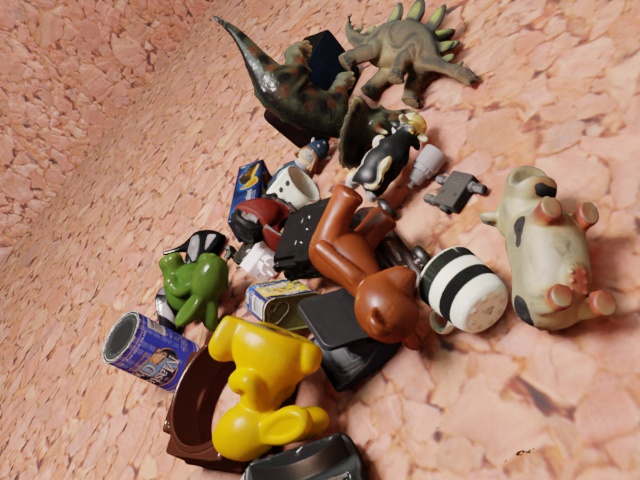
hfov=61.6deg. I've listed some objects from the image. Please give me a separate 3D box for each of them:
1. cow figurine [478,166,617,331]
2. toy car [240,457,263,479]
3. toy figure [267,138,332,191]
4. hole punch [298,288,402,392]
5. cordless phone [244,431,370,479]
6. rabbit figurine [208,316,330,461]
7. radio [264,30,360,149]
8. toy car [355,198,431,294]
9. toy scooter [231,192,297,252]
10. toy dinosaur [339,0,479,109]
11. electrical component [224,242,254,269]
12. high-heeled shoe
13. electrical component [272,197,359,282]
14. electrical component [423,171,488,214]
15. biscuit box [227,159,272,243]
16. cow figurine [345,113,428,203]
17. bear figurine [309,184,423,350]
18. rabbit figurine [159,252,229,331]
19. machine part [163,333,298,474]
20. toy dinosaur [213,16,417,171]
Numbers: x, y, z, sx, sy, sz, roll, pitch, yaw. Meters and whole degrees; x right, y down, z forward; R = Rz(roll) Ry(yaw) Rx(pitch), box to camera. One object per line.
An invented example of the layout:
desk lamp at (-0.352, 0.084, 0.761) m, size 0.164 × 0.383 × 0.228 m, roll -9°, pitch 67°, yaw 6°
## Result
cow figurine at (0.243, 0.005, 0.599) m, size 0.127 × 0.085 × 0.195 m, roll 121°, pitch 152°, yaw -61°
toy car at (-0.095, 0.376, 0.668) m, size 0.074 × 0.056 × 0.201 m, roll 4°, pitch 61°, yaw 49°
toy figure at (-0.040, -0.142, 1.077) m, size 0.154 × 0.064 × 0.058 m, roll -46°, pitch 17°, yaw 13°
hole punch at (0.041, 0.129, 0.730) m, size 0.116 × 0.092 × 0.142 m, roll -16°, pitch 30°, yaw -16°
cordless phone at (-0.002, 0.323, 0.602) m, size 0.147 × 0.088 × 0.184 m, roll -16°, pitch 66°, yaw -7°
rabbit figurine at (-0.067, 0.198, 0.677) m, size 0.163 × 0.121 × 0.173 m, roll 21°, pitch 82°, yaw 22°
radio at (-0.012, -0.313, 1.136) m, size 0.073 × 0.131 × 0.229 m, roll 1°, pitch 60°, yaw 49°
toy car at (0.096, 0.010, 0.796) m, size 0.089 × 0.053 × 0.202 m, roll -39°, pitch 35°, yaw 10°
toy scooter at (-0.057, -0.029, 0.946) m, size 0.184 × 0.075 × 0.135 m, roll 34°, pitch 63°, yaw 16°
toy dinosaur at (0.145, -0.376, 1.054) m, size 0.198 × 0.105 × 0.472 m, roll -45°, pitch 43°, yaw -5°
electrical component at (-0.143, 0.026, 1.049) m, size 0.102 × 0.045 × 0.078 m, roll 17°, pitch 74°, yaw 53°
high-heeled shoe at (-0.261, 0.094, 1.123) m, size 0.145 × 0.086 × 0.249 m, roll -11°, pitch 63°, yaw 3°
electrical component at (-0.002, -0.003, 0.828) m, size 0.134 × 0.058 × 0.115 m, roll -14°, pitch 51°, yaw 39°
electrical component at (0.196, -0.068, 0.780) m, size 0.063 × 0.021 × 0.094 m, roll -56°, pitch 36°, yaw -7°
biscuit box at (-0.140, -0.083, 1.099) m, size 0.063 × 0.059 × 0.203 m, roll -15°, pitch 39°, yaw 12°
cow figurine at (0.114, -0.141, 0.847) m, size 0.167 × 0.068 × 0.098 m, roll -53°, pitch 2°, yaw -5°
bear figurine at (0.069, 0.036, 0.670) m, size 0.132 × 0.120 × 0.196 m, roll -56°, pitch 41°, yaw 8°
rabbit figurine at (-0.232, 0.087, 1.007) m, size 0.170 × 0.121 × 0.159 m, roll -23°, pitch 59°, yaw 55°
machine part at (-0.137, 0.239, 0.815) m, size 0.201 × 0.087 × 0.201 m, roll -13°, pitch 51°, yaw 40°
toy dinosaur at (-0.030, -0.254, 0.956) m, size 0.192 × 0.405 × 0.131 m, roll -80°, pitch 17°, yaw -52°
